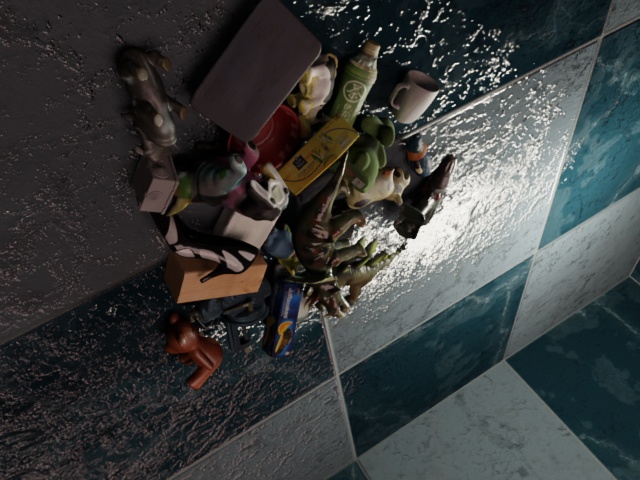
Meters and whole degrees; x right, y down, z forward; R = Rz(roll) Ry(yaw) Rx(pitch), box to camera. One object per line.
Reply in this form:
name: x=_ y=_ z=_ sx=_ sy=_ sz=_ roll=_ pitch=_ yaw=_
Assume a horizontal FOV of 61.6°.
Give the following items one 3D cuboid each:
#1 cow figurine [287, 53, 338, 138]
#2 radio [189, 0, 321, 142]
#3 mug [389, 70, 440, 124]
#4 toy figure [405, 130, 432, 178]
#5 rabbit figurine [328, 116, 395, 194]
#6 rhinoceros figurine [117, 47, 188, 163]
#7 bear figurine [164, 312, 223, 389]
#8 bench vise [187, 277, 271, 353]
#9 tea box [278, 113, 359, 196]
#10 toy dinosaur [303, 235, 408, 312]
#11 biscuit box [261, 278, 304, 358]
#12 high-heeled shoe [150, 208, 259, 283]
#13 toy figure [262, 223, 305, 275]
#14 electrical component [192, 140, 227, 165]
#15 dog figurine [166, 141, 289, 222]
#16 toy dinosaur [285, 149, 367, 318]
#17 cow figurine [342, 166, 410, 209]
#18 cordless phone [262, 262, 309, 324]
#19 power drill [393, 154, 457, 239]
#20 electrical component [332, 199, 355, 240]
cow figurine: x=-0.012 y=-0.289 z=1.077 sx=0.098 sy=0.068 sz=0.167 roll=-26 pitch=143 yaw=-27
radio: x=-0.109 y=-0.291 z=0.933 sx=0.131 sy=0.073 sz=0.229 roll=37 pitch=105 yaw=-15
mug: x=0.202 y=-0.316 z=1.218 sx=0.109 sy=0.081 sz=0.107 roll=-14 pitch=147 yaw=-37
toy figure: x=0.251 y=-0.218 z=1.377 sx=0.058 sy=0.064 sz=0.154 roll=-23 pitch=145 yaw=11
rabbit figurine: x=0.108 y=-0.219 z=1.214 sx=0.170 sy=0.121 sz=0.159 roll=-56 pitch=176 yaw=-18
rhinoceros figurine: x=-0.284 y=-0.217 z=0.885 sx=0.073 sy=0.112 sz=0.190 roll=-46 pitch=141 yaw=-42
bear figurine: x=-0.335 y=0.275 z=1.350 sx=0.132 sy=0.120 sz=0.195 roll=-39 pitch=142 yaw=5
bench vise: x=-0.218 y=0.200 z=1.355 sx=0.223 sy=0.129 sz=0.240 roll=-29 pitch=129 yaw=-36
tea box: x=-0.008 y=-0.174 z=1.110 sx=0.169 sy=0.068 sz=0.098 roll=-33 pitch=-166 yaw=51
toy dinosaur: x=0.103 y=0.086 z=1.514 sx=0.471 sy=0.105 sz=0.198 roll=-15 pitch=145 yaw=-54
biscuit box: x=-0.097 y=0.199 z=1.389 sx=0.063 sy=0.059 sz=0.202 roll=3 pitch=103 yaw=-35
high-heeled shoe: x=-0.237 y=-0.017 z=1.109 sx=0.145 sy=0.086 sz=0.248 roll=-34 pitch=118 yaw=-6
toy figure: x=-0.082 y=0.014 z=1.324 sx=0.082 sy=0.089 sz=0.180 roll=-36 pitch=137 yaw=18
electrical component: x=-0.207 y=-0.168 z=1.071 sx=0.094 sy=0.021 sz=0.063 roll=-4 pitch=131 yaw=-37
dog figurine: x=-0.193 y=-0.090 z=1.028 sx=0.219 sy=0.108 sz=0.191 roll=-23 pitch=117 yaw=30
toy dinosaur: x=-0.001 y=-0.006 z=1.227 sx=0.192 sy=0.131 sz=0.404 roll=-26 pitch=128 yaw=-21
cow figurine: x=0.148 y=-0.133 z=1.361 sx=0.195 sy=0.086 sz=0.127 roll=-22 pitch=134 yaw=-25
cordless phone: x=-0.089 y=0.135 z=1.452 sx=0.146 sy=0.089 sz=0.184 roll=-4 pitch=118 yaw=-37
power drill: x=0.287 y=-0.109 z=1.471 sx=0.207 sy=0.086 sz=0.231 roll=-52 pitch=166 yaw=-43
electrical component: x=0.027 y=-0.038 z=1.379 sx=0.134 sy=0.058 sz=0.114 roll=-19 pitch=137 yaw=-26
